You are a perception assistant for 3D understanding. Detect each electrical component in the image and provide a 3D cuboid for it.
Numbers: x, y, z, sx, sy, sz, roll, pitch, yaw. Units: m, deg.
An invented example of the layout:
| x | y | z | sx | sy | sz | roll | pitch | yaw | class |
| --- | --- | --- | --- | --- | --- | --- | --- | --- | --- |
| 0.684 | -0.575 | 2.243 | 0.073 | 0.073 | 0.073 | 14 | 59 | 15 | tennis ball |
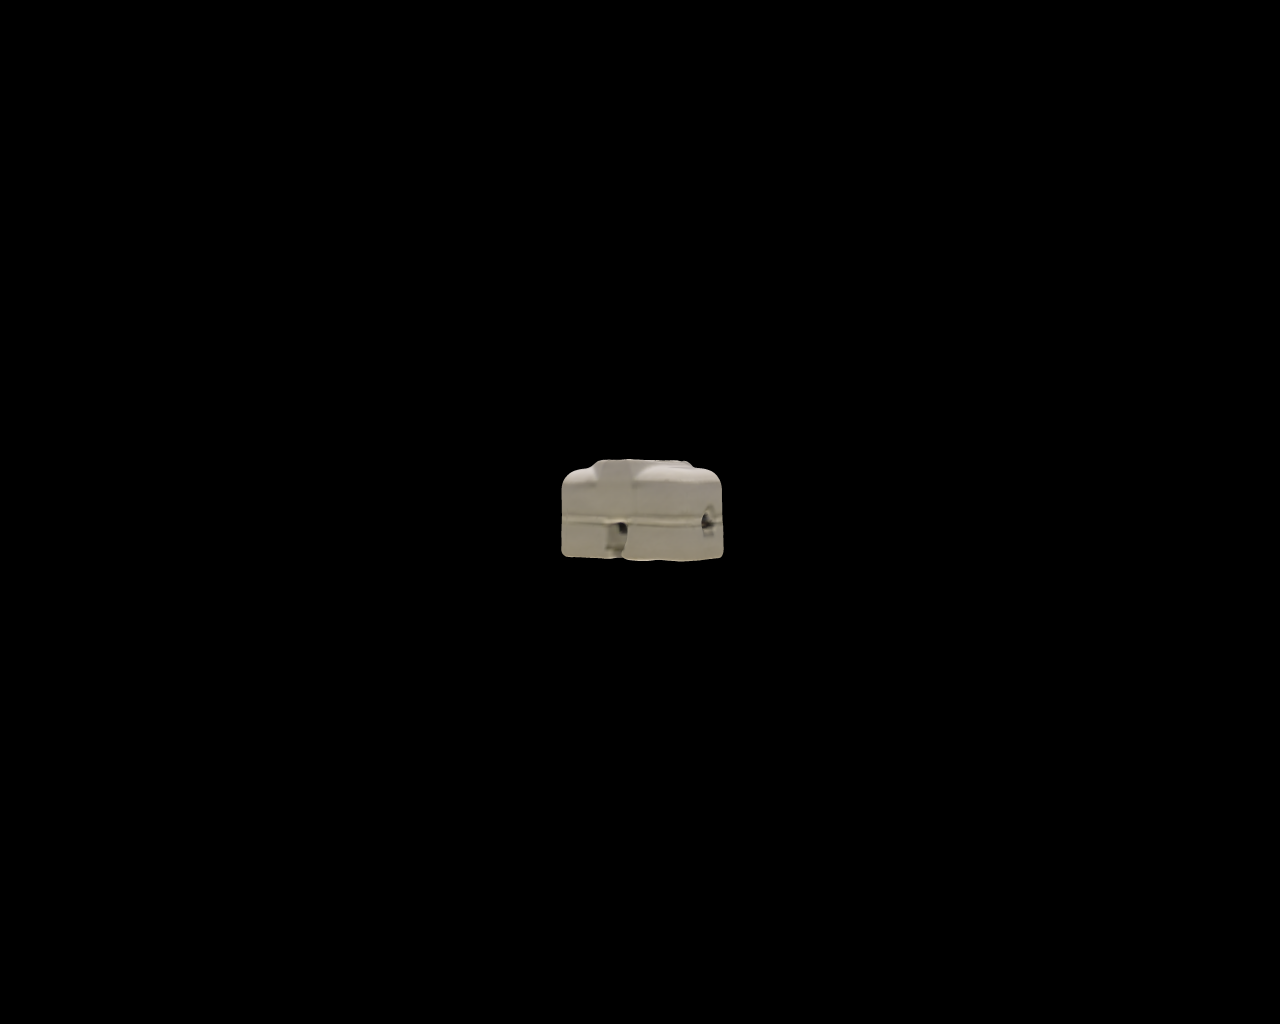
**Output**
| x | y | z | sx | sy | sz | roll | pitch | yaw | class |
| --- | --- | --- | --- | --- | --- | --- | --- | --- | --- |
| 0.001 | -0.003 | 0.650 | 0.095 | 0.059 | 0.054 | 1 | 3 | 34 | electrical component |
